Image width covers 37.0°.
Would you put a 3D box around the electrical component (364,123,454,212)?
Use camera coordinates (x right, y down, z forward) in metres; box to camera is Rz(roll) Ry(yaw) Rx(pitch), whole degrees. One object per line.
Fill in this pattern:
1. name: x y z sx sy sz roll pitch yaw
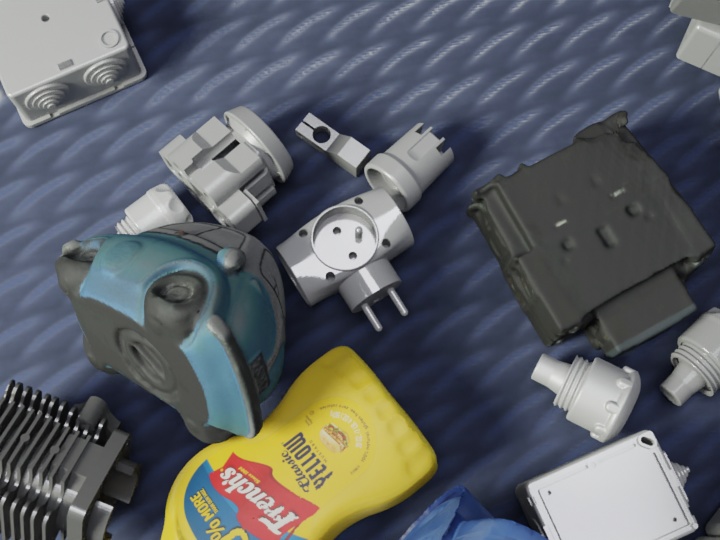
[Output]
1. electrical component: 0.032 -0.067 0.691 0.040 0.040 0.046 43 74 9

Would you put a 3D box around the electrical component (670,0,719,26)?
1. electrical component: 0.242 -0.176 0.637 0.100 0.100 0.048 15 90 4

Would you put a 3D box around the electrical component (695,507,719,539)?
1. electrical component: 0.256 0.162 0.624 0.089 0.061 0.150 40 80 9

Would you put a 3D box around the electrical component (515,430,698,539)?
1. electrical component: 0.147 0.136 0.630 0.096 0.061 0.061 -23 77 -6

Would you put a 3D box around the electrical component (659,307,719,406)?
1. electrical component: 0.211 0.056 0.659 0.062 0.043 0.043 -42 80 -8

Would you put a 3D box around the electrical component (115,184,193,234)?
1. electrical component: -0.138 -0.025 0.682 0.061 0.035 0.035 -38 79 -6

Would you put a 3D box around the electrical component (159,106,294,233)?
1. electrical component: -0.080 -0.066 0.679 0.057 0.058 0.078 -42 64 -11

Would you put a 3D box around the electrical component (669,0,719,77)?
1. electrical component: 0.231 -0.185 0.715 0.076 0.047 0.083 25 78 6

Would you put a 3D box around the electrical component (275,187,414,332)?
1. electrical component: 0.000 0.000 0.671 0.077 0.044 0.079 -31 79 -7

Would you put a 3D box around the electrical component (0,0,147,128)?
1. electrical component: -0.200 -0.155 0.706 0.100 0.048 0.099 -25 78 -6

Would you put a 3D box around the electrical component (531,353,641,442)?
1. electrical component: 0.136 0.072 0.655 0.062 0.048 0.048 26 78 13
